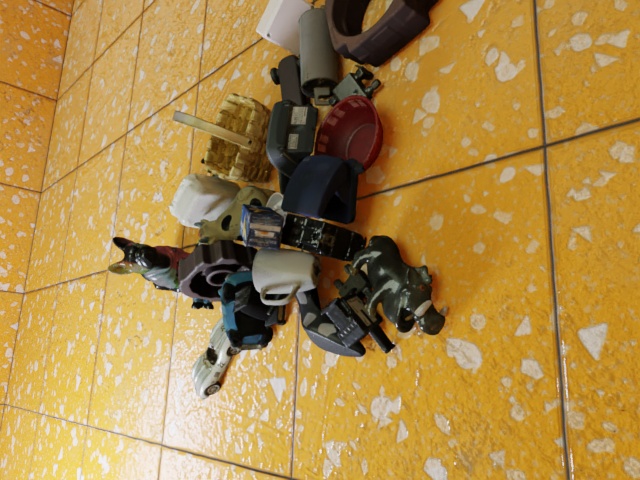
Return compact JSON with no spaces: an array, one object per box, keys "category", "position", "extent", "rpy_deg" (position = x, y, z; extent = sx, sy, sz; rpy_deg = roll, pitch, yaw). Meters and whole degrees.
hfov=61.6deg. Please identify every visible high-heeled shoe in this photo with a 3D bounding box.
[{"category":"high-heeled shoe","position":[0.009,0.110,0.968],"extent":[0.249,0.086,0.145],"rpy_deg":[21,67,34]}]

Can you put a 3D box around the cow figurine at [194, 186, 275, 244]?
[{"category":"cow figurine","position":[-0.185,-0.037,1.163],"extent":[0.195,0.127,0.086],"rpy_deg":[-47,45,26]}]

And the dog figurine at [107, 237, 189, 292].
[{"category":"dog figurine","position":[-0.426,0.059,1.337],"extent":[0.192,0.219,0.108],"rpy_deg":[-7,71,46]}]

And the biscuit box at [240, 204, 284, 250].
[{"category":"biscuit box","position":[-0.112,-0.028,0.992],"extent":[0.203,0.063,0.059],"rpy_deg":[-148,65,-76]}]

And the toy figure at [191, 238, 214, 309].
[{"category":"toy figure","position":[-0.267,0.071,1.260],"extent":[0.089,0.082,0.180],"rpy_deg":[5,85,47]}]

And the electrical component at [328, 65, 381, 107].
[{"category":"electrical component","position":[0.065,-0.285,1.023],"extent":[0.078,0.045,0.102],"rpy_deg":[50,122,12]}]

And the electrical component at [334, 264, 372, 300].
[{"category":"electrical component","position":[0.060,0.086,0.931],"extent":[0.063,0.021,0.094],"rpy_deg":[-58,45,19]}]

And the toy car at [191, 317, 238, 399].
[{"category":"toy car","position":[-0.229,0.259,1.179],"extent":[0.074,0.056,0.201],"rpy_deg":[47,114,44]}]

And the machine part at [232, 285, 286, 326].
[{"category":"machine part","position":[-0.109,0.121,1.024],"extent":[0.039,0.138,0.084],"rpy_deg":[-1,77,34]}]

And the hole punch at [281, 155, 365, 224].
[{"category":"hole punch","position":[-0.001,-0.089,0.926],"extent":[0.142,0.092,0.115],"rpy_deg":[15,102,52]}]

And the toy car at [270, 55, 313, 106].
[{"category":"toy car","position":[-0.055,-0.310,1.154],"extent":[0.089,0.053,0.202],"rpy_deg":[-19,65,21]}]

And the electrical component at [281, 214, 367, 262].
[{"category":"electrical component","position":[-0.002,-0.003,0.957],"extent":[0.134,0.115,0.058],"rpy_deg":[13,85,49]}]

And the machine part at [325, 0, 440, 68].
[{"category":"machine part","position":[0.110,-0.437,0.982],"extent":[0.201,0.087,0.201],"rpy_deg":[-32,58,39]}]

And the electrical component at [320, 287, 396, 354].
[{"category":"electrical component","position":[0.066,0.139,0.869],"extent":[0.119,0.075,0.047],"rpy_deg":[49,121,11]}]

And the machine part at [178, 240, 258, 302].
[{"category":"machine part","position":[-0.207,0.066,1.129],"extent":[0.179,0.179,0.056],"rpy_deg":[-40,49,34]}]

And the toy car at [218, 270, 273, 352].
[{"category":"toy car","position":[-0.151,0.144,1.103],"extent":[0.103,0.109,0.161],"rpy_deg":[166,100,-70]}]

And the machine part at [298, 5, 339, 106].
[{"category":"machine part","position":[-0.004,-0.380,1.098],"extent":[0.079,0.079,0.243],"rpy_deg":[-19,65,44]}]

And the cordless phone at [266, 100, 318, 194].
[{"category":"cordless phone","position":[-0.056,-0.172,1.075],"extent":[0.184,0.089,0.146],"rpy_deg":[97,179,-63]}]

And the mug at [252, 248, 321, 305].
[{"category":"mug","position":[-0.057,0.062,0.934],"extent":[0.107,0.080,0.109],"rpy_deg":[-2,46,19]}]

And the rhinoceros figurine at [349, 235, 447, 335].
[{"category":"rhinoceros figurine","position":[0.124,0.073,0.833],"extent":[0.112,0.073,0.190],"rpy_deg":[-45,47,16]}]
